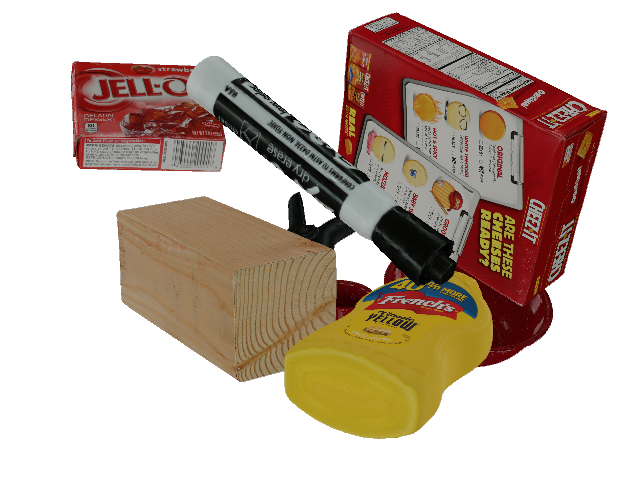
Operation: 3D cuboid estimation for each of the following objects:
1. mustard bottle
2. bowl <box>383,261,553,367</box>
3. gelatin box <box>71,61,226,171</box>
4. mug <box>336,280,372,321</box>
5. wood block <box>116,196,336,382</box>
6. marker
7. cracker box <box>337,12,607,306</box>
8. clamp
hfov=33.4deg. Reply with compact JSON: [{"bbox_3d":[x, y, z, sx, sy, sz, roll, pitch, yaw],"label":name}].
[{"bbox_3d":[0.063,0.065,0.722,0.096,0.058,0.191,10,23,29],"label":"mustard bottle"},{"bbox_3d":[0.135,0.070,1.017,0.162,0.055,0.162,7,35,-5],"label":"bowl"},{"bbox_3d":[-0.107,-0.077,0.654,0.089,0.073,0.030,0,-45,-15],"label":"gelatin box"},{"bbox_3d":[0.037,0.113,1.459,0.117,0.081,0.093,18,25,30],"label":"mug"},{"bbox_3d":[-0.082,0.032,0.873,0.090,0.090,0.206,-11,20,-33],"label":"wood block"},{"bbox_3d":[-0.001,-0.025,0.372,0.121,0.020,0.020,40,18,23],"label":"marker"},{"bbox_3d":[0.114,-0.072,0.881,0.214,0.164,0.072,33,46,31],"label":"cracker box"},{"bbox_3d":[-0.003,-0.002,1.202,0.120,0.039,0.171,-5,37,26],"label":"clamp"}]
